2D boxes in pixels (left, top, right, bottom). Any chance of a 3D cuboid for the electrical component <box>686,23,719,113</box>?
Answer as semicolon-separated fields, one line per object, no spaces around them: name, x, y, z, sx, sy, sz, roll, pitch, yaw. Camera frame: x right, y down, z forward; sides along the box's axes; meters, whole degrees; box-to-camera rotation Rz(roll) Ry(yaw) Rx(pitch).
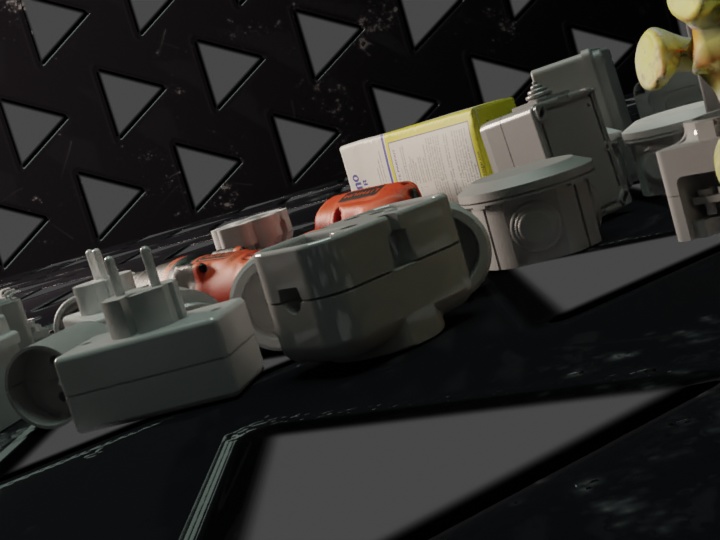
electrical component;0.246;-0.110;0.634;0.078;0.113;0.057;-11;6;38

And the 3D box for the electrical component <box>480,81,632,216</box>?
electrical component;0.122;-0.074;0.700;0.062;0.096;0.061;-22;5;-35

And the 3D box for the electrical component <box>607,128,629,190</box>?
electrical component;0.152;-0.071;0.774;0.080;0.051;0.080;-13;4;1

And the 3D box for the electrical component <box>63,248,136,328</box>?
electrical component;-0.155;0.023;0.667;0.047;0.075;0.083;-20;8;-26

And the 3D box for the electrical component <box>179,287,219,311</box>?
electrical component;-0.096;0.032;0.594;0.043;0.043;0.081;-19;8;-18

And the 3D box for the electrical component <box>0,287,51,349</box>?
electrical component;-0.241;0.049;0.711;0.079;0.063;0.121;-20;8;-21

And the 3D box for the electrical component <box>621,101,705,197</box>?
electrical component;0.223;-0.084;0.732;0.080;0.051;0.080;-16;7;2

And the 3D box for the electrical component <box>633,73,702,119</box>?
electrical component;0.278;-0.126;0.823;0.113;0.078;0.057;-9;13;46

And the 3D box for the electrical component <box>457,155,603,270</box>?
electrical component;0.101;-0.034;0.627;0.080;0.051;0.080;-16;7;2

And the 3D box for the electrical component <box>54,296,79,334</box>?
electrical component;-0.199;0.040;0.788;0.044;0.044;0.065;-18;2;-11

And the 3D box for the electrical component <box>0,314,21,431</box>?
electrical component;-0.235;0.069;0.572;0.078;0.057;0.113;-15;7;16

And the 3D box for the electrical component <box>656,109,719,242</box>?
electrical component;0.198;-0.055;0.546;0.089;0.055;0.050;-22;9;-38

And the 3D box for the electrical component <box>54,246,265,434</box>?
electrical component;-0.099;0.027;0.509;0.083;0.075;0.047;-15;7;13

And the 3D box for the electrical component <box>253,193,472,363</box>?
electrical component;0.004;0.006;0.500;0.095;0.059;0.054;-23;9;-42

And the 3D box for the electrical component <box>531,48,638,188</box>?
electrical component;0.183;-0.118;0.857;0.056;0.108;0.109;-17;7;19

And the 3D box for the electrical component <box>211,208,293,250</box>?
electrical component;-0.079;-0.013;0.845;0.058;0.057;0.078;-14;7;19

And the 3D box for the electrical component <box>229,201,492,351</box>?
electrical component;0.000;0.000;0.585;0.138;0.052;0.073;-16;7;2

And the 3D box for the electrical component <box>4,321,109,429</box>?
electrical component;-0.146;0.050;0.569;0.043;0.043;0.081;-14;7;18
